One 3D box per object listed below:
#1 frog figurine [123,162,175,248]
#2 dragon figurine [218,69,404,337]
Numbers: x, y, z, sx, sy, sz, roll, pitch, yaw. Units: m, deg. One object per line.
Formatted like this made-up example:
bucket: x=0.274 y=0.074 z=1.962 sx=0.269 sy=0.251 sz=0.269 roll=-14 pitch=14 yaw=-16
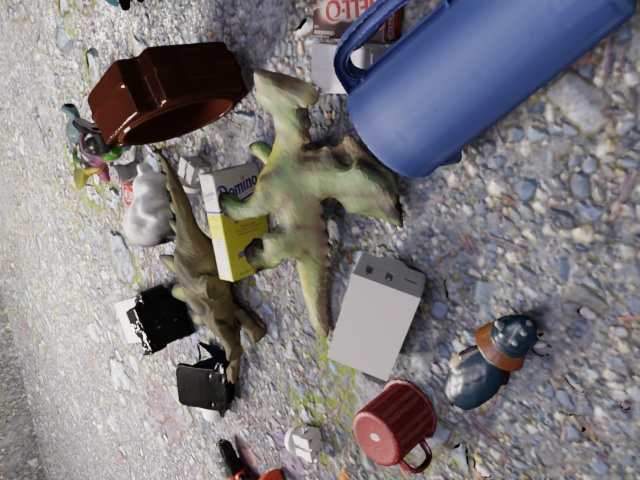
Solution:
frog figurine: x=-0.345 y=-0.070 z=1.031 sx=0.138 sy=0.123 sz=0.157 roll=27 pitch=137 yaw=60
dragon figurine: x=0.002 y=-0.035 z=0.699 sx=0.241 sy=0.124 sz=0.405 roll=-10 pitch=115 yaw=44
